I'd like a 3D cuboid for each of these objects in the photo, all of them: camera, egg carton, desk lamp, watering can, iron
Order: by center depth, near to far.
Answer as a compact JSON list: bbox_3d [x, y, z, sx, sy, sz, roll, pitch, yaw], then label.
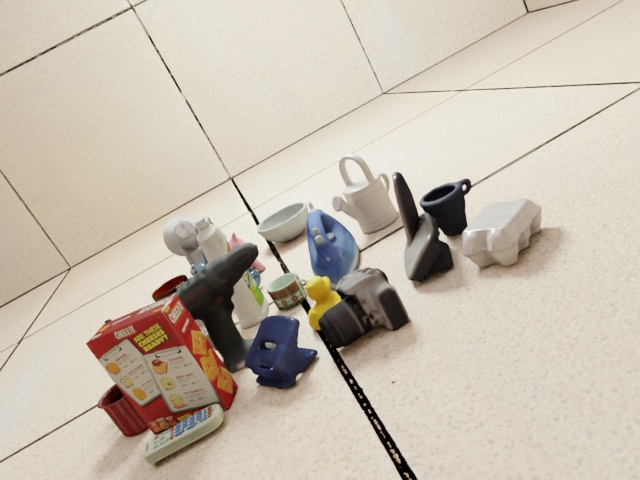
[{"bbox_3d":[0.057,0.113,0.983,0.137,0.101,0.143,-32,18,-12],"label":"camera"},{"bbox_3d":[0.317,-0.015,0.998,0.107,0.069,0.150,-7,28,48],"label":"egg carton"},{"bbox_3d":[0.012,0.005,1.279,0.118,0.142,0.258,-27,18,5],"label":"iron"},{"bbox_3d":[0.103,-0.119,1.394,0.100,0.194,0.173,-15,22,34],"label":"watering can"},{"bbox_3d":[-0.354,0.030,1.635,0.118,0.214,0.202,-34,19,-16],"label":"desk lamp"}]

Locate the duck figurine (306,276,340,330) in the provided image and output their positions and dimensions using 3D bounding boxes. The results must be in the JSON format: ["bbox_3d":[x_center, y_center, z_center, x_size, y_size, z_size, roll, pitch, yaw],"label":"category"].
[{"bbox_3d":[0.001,0.113,1.090,0.077,0.086,0.105,-17,21,31],"label":"duck figurine"}]

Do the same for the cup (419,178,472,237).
[{"bbox_3d":[0.269,-0.063,1.159,0.118,0.095,0.091,-33,19,-13],"label":"cup"}]

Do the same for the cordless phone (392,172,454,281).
[{"bbox_3d":[0.169,-0.028,1.065,0.094,0.185,0.147,-25,18,11],"label":"cordless phone"}]

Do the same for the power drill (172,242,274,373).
[{"bbox_3d":[-0.176,0.137,1.086,0.229,0.209,0.075,-28,18,3],"label":"power drill"}]

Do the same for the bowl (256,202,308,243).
[{"bbox_3d":[-0.097,-0.040,1.669,0.167,0.075,0.167,-25,18,9],"label":"bowl"}]

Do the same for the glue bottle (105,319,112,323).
[{"bbox_3d":[-0.399,0.237,1.202,0.078,0.173,0.037,-24,19,14],"label":"glue bottle"}]

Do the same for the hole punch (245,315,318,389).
[{"bbox_3d":[-0.075,0.191,0.982,0.108,0.091,0.101,-8,27,47],"label":"hole punch"}]

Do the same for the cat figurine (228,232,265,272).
[{"bbox_3d":[-0.215,0.036,1.567,0.067,0.118,0.127,-33,19,-14],"label":"cat figurine"}]

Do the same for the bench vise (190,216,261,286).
[{"bbox_3d":[-0.274,0.053,1.442,0.207,0.220,0.121,-20,20,24],"label":"bench vise"}]
